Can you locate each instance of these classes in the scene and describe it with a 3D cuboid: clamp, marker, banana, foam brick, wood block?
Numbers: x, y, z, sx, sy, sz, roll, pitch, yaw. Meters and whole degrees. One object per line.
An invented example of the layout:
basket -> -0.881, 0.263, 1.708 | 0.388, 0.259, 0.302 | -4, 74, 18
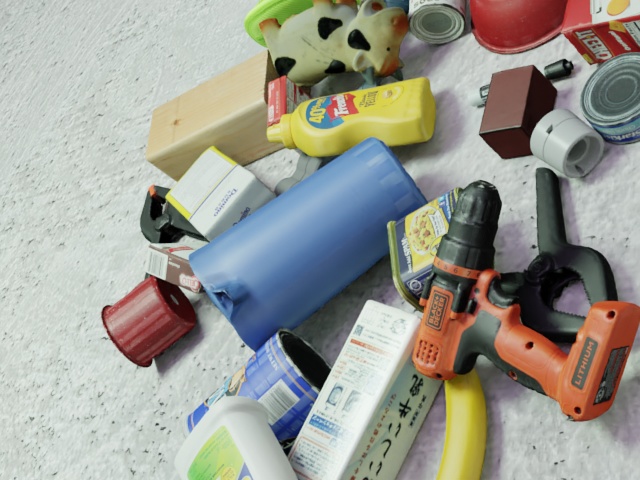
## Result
clamp -> 0.212, 0.024, 0.984 | 0.164, 0.036, 0.210 | -54, 36, 1
marker -> 0.213, -0.168, 1.136 | 0.121, 0.020, 0.020 | -15, 52, 37
clamp -> -0.204, -0.007, 1.409 | 0.120, 0.039, 0.172 | -39, 41, 0
banana -> 0.118, 0.191, 0.956 | 0.070, 0.037, 0.197 | -2, 61, 43
foam brick -> 0.203, -0.131, 1.093 | 0.051, 0.053, 0.078 | -6, 58, 42
wood block -> -0.121, -0.155, 1.396 | 0.206, 0.090, 0.091 | -21, 50, 33

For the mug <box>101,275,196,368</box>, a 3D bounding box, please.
mug -> -0.208, 0.088, 1.309 | 0.081, 0.093, 0.117 | -37, 34, 12

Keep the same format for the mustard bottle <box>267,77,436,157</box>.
mustard bottle -> 0.032, -0.134, 1.208 | 0.192, 0.058, 0.096 | -8, 36, 18

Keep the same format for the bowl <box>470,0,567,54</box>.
bowl -> 0.224, -0.288, 1.185 | 0.162, 0.055, 0.162 | -25, 47, 30

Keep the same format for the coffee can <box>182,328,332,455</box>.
coffee can -> -0.055, 0.173, 1.085 | 0.140, 0.102, 0.103 | -44, 40, 11

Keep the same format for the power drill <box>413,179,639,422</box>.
power drill -> 0.173, 0.058, 0.911 | 0.188, 0.057, 0.184 | 24, 108, 38

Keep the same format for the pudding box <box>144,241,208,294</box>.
pudding box -> -0.141, 0.032, 1.273 | 0.114, 0.089, 0.039 | 20, 106, 44

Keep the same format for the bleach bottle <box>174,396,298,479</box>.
bleach bottle -> -0.040, 0.257, 0.932 | 0.103, 0.068, 0.251 | -53, 46, 15

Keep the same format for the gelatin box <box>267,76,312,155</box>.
gelatin box -> -0.027, -0.146, 1.298 | 0.030, 0.089, 0.073 | -25, 47, 29

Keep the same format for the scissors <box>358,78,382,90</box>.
scissors -> 0.076, -0.192, 1.289 | 0.096, 0.016, 0.202 | 29, 84, 48

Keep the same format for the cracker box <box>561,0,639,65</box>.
cracker box -> 0.356, -0.266, 1.027 | 0.214, 0.072, 0.164 | -4, 59, 44

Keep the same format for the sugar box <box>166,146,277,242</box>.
sugar box -> -0.123, -0.052, 1.296 | 0.093, 0.048, 0.176 | -49, 30, -1

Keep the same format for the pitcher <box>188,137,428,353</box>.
pitcher -> -0.007, 0.001, 1.137 | 0.243, 0.145, 0.149 | -36, 40, 3

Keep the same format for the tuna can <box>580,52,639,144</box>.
tuna can -> 0.294, -0.137, 1.023 | 0.086, 0.033, 0.086 | -25, 47, 30

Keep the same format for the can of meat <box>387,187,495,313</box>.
can of meat -> 0.117, 0.007, 1.031 | 0.084, 0.057, 0.102 | -31, 39, 26

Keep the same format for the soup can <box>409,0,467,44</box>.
soup can -> 0.139, -0.291, 1.259 | 0.069, 0.068, 0.102 | -19, 52, 35
